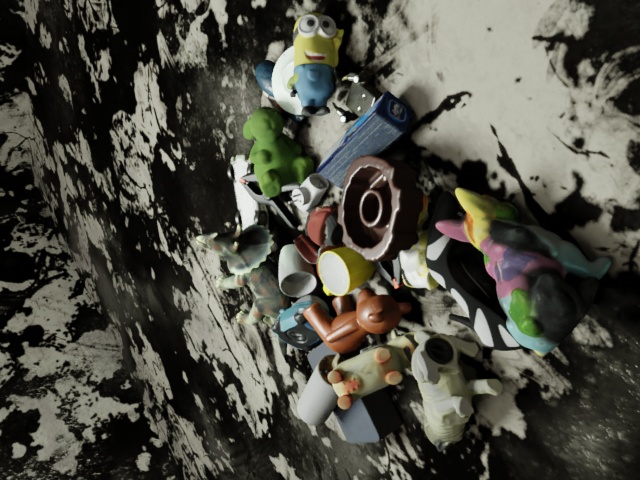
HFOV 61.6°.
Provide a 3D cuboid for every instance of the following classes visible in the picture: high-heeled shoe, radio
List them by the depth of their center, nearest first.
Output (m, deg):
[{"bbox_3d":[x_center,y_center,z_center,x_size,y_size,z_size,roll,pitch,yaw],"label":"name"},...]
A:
[{"bbox_3d":[0.246,0.050,0.813,0.145,0.086,0.248,9,117,47],"label":"high-heeled shoe"},{"bbox_3d":[0.069,0.320,1.166,0.131,0.073,0.229,-43,70,52],"label":"radio"}]

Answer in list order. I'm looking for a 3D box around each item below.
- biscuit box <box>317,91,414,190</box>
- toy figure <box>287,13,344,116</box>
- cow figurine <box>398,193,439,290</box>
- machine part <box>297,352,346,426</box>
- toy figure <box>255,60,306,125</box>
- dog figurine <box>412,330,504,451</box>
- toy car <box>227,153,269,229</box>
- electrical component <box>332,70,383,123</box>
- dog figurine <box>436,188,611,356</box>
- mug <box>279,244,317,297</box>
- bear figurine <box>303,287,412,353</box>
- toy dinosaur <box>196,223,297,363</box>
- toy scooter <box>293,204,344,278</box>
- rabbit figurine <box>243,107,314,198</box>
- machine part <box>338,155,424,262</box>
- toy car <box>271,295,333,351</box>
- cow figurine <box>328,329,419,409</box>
[{"bbox_3d":[0.074,-0.167,0.929,0.063,0.059,0.202,34,145,-14],"label":"biscuit box"},{"bbox_3d":[-0.014,-0.310,0.955,0.089,0.082,0.180,9,101,54],"label":"toy figure"},{"bbox_3d":[0.162,0.001,0.909,0.098,0.068,0.167,-7,99,59],"label":"cow figurine"},{"bbox_3d":[0.008,0.313,1.112,0.079,0.079,0.243,49,138,26],"label":"machine part"},{"bbox_3d":[-0.071,-0.297,1.080,0.154,0.058,0.064,52,147,16],"label":"toy figure"},{"bbox_3d":[0.202,0.262,0.937,0.172,0.121,0.190,63,153,30],"label":"dog figurine"},{"bbox_3d":[-0.169,-0.107,1.283,0.074,0.056,0.201,2,107,29],"label":"toy car"},{"bbox_3d":[0.066,-0.242,0.936,0.078,0.045,0.102,53,140,24],"label":"electrical component"},{"bbox_3d":[0.250,0.025,0.720,0.219,0.191,0.108,36,140,17],"label":"dog figurine"},{"bbox_3d":[-0.051,0.068,1.195,0.109,0.081,0.107,76,-178,-46],"label":"mug"},{"bbox_3d":[0.073,0.140,1.040,0.132,0.120,0.195,61,141,19],"label":"bear figurine"},{"bbox_3d":[-0.128,0.118,1.280,0.192,0.131,0.404,-21,110,46],"label":"toy dinosaur"},{"bbox_3d":[-0.002,-0.003,1.111,0.135,0.075,0.183,37,137,38],"label":"toy scooter"},{"bbox_3d":[-0.092,-0.203,1.095,0.159,0.121,0.170,-118,12,-45],"label":"rabbit figurine"},{"bbox_3d":[0.096,-0.053,0.878,0.179,0.056,0.179,0,90,59],"label":"machine part"},{"bbox_3d":[-0.031,0.173,1.197,0.109,0.103,0.161,32,139,-14],"label":"toy car"},{"bbox_3d":[0.113,0.229,0.984,0.085,0.195,0.127,63,180,6],"label":"cow figurine"}]
